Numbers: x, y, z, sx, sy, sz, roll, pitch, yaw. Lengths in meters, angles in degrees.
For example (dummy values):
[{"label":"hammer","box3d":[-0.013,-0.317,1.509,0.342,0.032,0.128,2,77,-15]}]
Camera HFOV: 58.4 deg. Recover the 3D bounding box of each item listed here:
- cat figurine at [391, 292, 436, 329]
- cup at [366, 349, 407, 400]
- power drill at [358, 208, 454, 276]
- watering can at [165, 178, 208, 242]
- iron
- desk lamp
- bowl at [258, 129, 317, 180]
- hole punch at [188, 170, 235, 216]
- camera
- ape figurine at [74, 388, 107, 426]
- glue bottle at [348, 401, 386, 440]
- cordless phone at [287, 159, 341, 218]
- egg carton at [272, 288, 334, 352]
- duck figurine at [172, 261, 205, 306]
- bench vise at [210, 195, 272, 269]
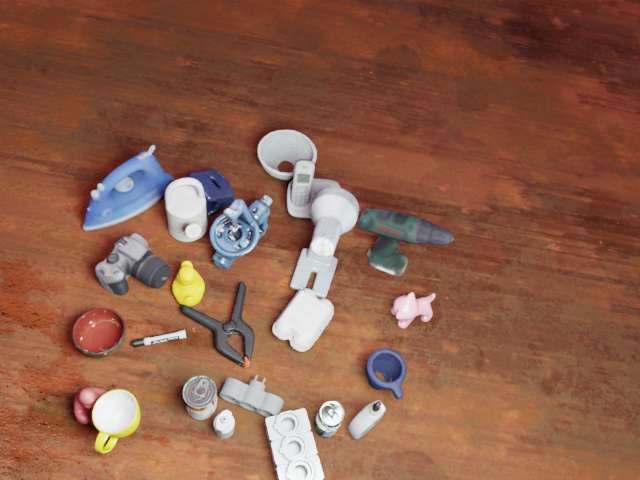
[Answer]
[{"label":"cat figurine","box3d":[0.226,0.162,1.402,0.128,0.118,0.067,-17,62,-19]},{"label":"cup","box3d":[0.150,0.318,1.306,0.092,0.095,0.117,-18,63,-19]},{"label":"power drill","box3d":[0.200,0.003,1.442,0.229,0.208,0.076,20,57,3]},{"label":"watering can","box3d":[-0.327,-0.081,1.413,0.101,0.194,0.172,-34,69,-26]},{"label":"iron","box3d":[-0.502,-0.136,1.449,0.118,0.141,0.259,39,60,15]},{"label":"desk lamp","box3d":[0.013,0.005,1.406,0.118,0.213,0.203,17,57,1]},{"label":"bowl","box3d":[-0.095,-0.227,1.614,0.167,0.075,0.167,4,58,-7]},{"label":"hole punch","box3d":[-0.287,-0.139,1.517,0.101,0.091,0.108,-32,68,-25]},{"label":"camera","box3d":[-0.435,0.065,1.360,0.136,0.101,0.143,30,59,10]},{"label":"ape figurine","box3d":[-0.479,0.336,1.190,0.078,0.092,0.076,-34,69,-26]},{"label":"glue bottle","box3d":[0.108,0.373,1.219,0.078,0.173,0.037,-32,68,-25]},{"label":"cordless phone","box3d":[-0.011,-0.140,1.508,0.148,0.185,0.094,-1,59,-10]},{"label":"egg carton","box3d":[-0.038,0.190,1.369,0.107,0.069,0.150,30,59,9]},{"label":"duck figurine","box3d":[-0.316,0.100,1.368,0.077,0.086,0.104,-4,59,-12]},{"label":"bench vise","box3d":[-0.197,-0.054,1.404,0.121,0.220,0.207,17,57,2]}]
